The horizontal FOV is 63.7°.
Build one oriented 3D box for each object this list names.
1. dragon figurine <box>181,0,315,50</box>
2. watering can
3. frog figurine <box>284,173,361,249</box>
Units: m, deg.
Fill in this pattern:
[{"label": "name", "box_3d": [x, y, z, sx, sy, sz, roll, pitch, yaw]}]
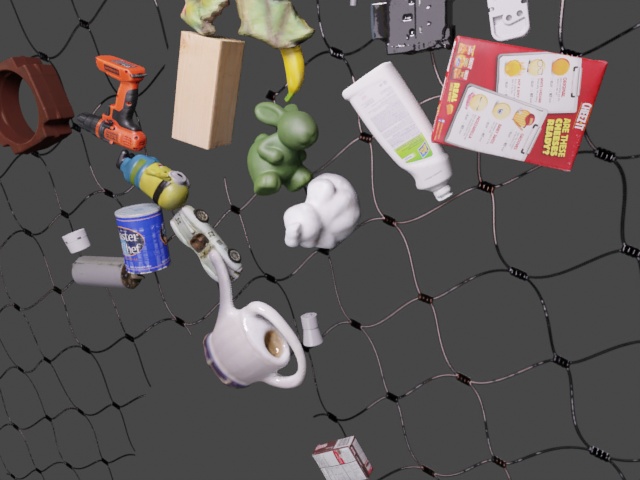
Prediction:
[{"label": "dragon figurine", "box_3d": [-0.070, -0.457, 0.887, 0.409, 0.124, 0.239, -6, 111, 16]}, {"label": "watering can", "box_3d": [-0.176, 0.197, 1.135, 0.221, 0.105, 0.347, -37, 93, 31]}, {"label": "frog figurine", "box_3d": [0.003, -0.048, 0.947, 0.123, 0.162, 0.135, 13, 113, 20]}]
